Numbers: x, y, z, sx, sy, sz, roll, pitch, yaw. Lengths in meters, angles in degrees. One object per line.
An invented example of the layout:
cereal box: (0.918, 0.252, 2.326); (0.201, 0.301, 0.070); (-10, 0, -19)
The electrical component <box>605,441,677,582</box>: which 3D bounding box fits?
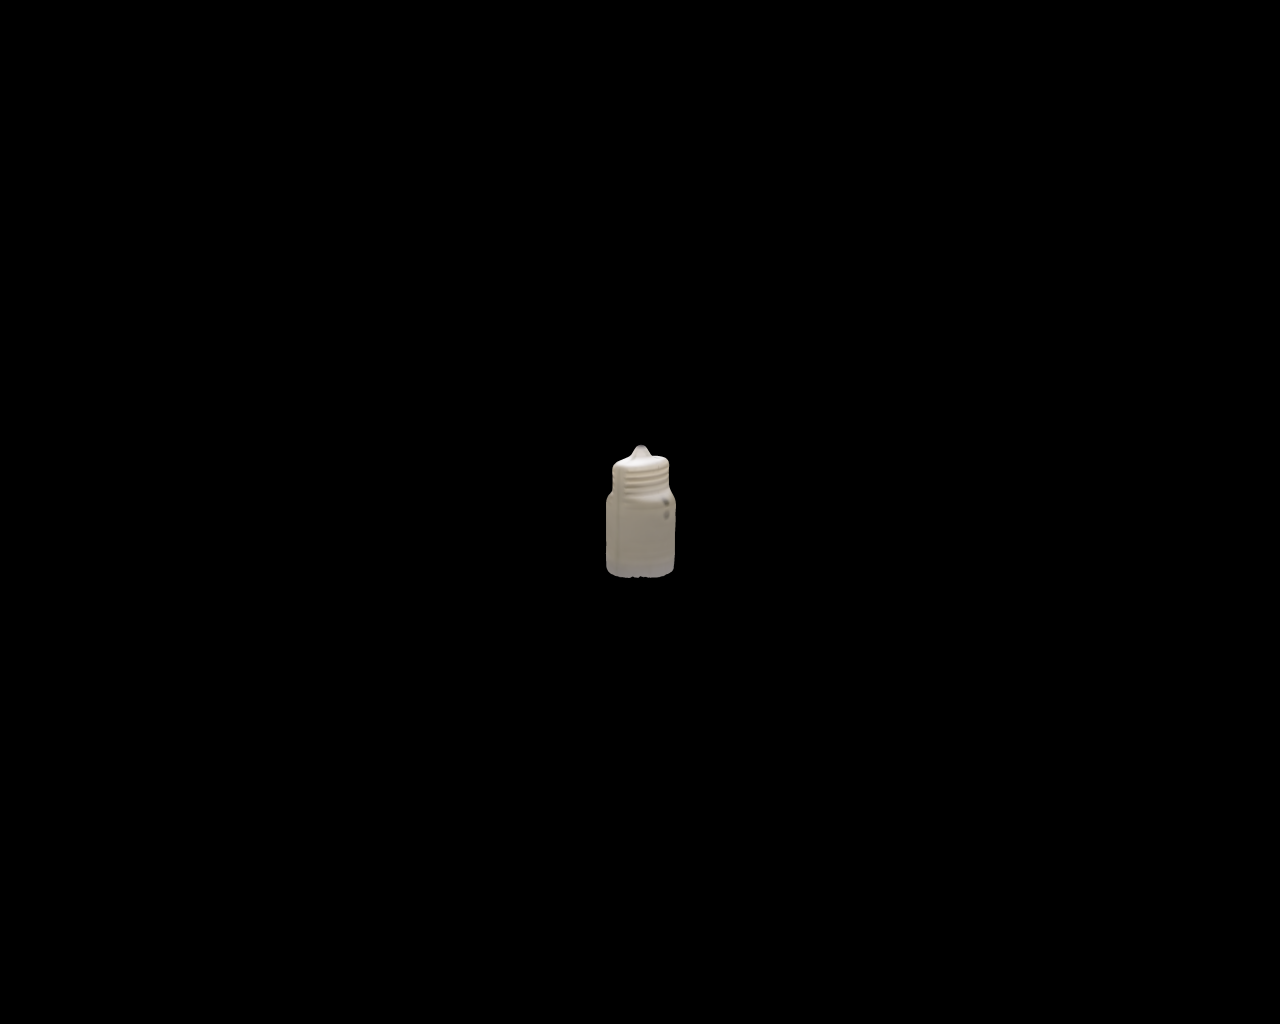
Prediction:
electrical component: (0.001, -0.003, 0.650); (0.043, 0.080, 0.043); (0, 14, 0)
